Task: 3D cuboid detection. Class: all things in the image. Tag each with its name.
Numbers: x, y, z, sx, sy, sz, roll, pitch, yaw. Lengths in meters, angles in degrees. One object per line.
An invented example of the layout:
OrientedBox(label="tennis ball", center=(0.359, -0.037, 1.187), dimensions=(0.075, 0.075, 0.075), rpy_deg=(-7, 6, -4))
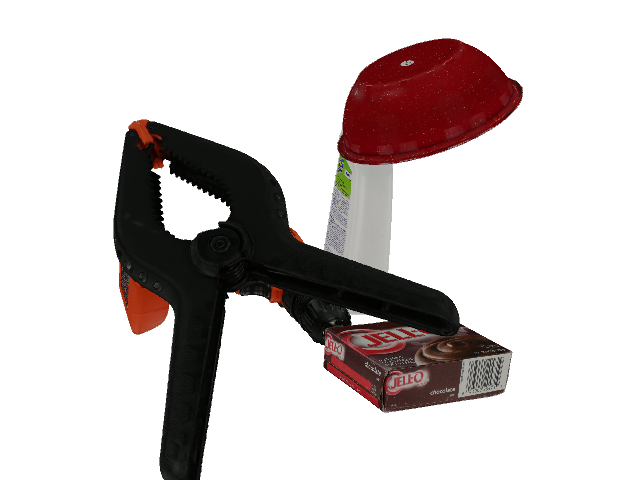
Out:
OrientedBox(label="bleach bottle", center=(0.050, -0.048, 1.236), dimensions=(0.068, 0.251, 0.103), rpy_deg=(-2, 22, -21))
OrientedBox(label="bowl", center=(0.082, -0.124, 0.886), dimensions=(0.162, 0.055, 0.162), rpy_deg=(-18, 24, 8))
OrientedBox(label="power drill", center=(-0.079, 0.043, 0.952), dimensions=(0.187, 0.057, 0.184), rpy_deg=(-1, 24, -20))
OrientedBox(label="clamp", center=(-0.038, 0.010, 0.560), dimensions=(0.164, 0.210, 0.036), rpy_deg=(-23, -30, -9))
OrientedBox(label="pudding box", center=(0.071, 0.090, 0.800), dimensions=(0.113, 0.039, 0.090), rpy_deg=(-2, 16, -29))
